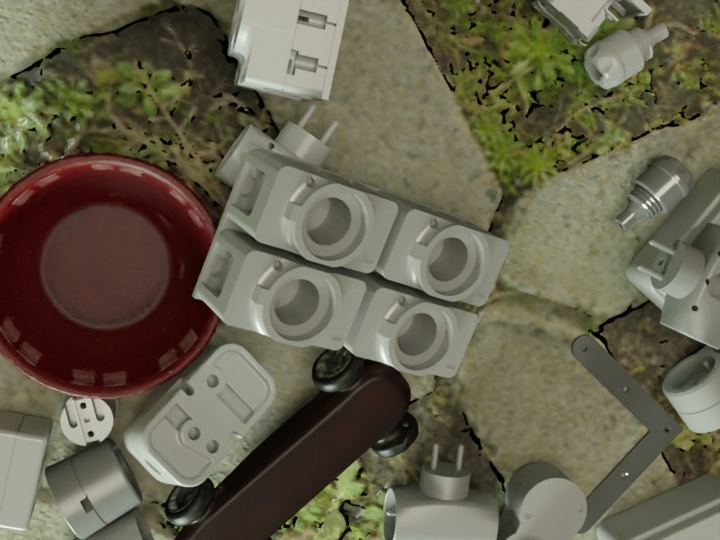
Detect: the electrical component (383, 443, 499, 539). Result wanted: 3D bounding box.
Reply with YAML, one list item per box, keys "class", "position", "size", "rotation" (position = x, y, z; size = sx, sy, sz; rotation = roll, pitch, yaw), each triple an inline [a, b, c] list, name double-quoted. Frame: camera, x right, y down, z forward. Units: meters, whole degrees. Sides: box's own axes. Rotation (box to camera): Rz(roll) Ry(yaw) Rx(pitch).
- class: "electrical component"
  position: [0.061, 0.165, 0.789]
  size: [0.077, 0.044, 0.079]
  rotation: [5, 98, -11]

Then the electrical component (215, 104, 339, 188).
- class: "electrical component"
  position: [-0.045, -0.075, 0.734]
  size: [0.077, 0.043, 0.079]
  rotation: [34, 91, -14]

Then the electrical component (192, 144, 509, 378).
- class: "electrical component"
  position: [0.000, 0.000, 0.710]
  size: [0.186, 0.060, 0.105]
  rotation: [16, 100, -33]

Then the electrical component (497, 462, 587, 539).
- class: "electrical component"
  position: [0.123, 0.216, 0.794]
  size: [0.052, 0.074, 0.138]
  rotation: [25, 93, -13]

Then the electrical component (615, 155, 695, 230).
- class: "electrical component"
  position: [0.214, -0.054, 0.791]
  size: [0.061, 0.035, 0.035]
  rotation: [-43, 103, 0]

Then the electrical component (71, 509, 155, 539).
- class: "electrical component"
  position: [-0.185, 0.204, 0.749]
  size: [0.081, 0.043, 0.043]
  rotation: [-25, 102, -6]

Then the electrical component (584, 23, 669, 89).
- class: "electrical component"
  position: [0.193, -0.157, 0.772]
  size: [0.061, 0.035, 0.035]
  rotation: [-31, 103, -7]

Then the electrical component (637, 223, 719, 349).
- class: "electrical component"
  position: [0.227, 0.004, 0.737]
  size: [0.079, 0.043, 0.077]
  rotation: [24, 93, -13]

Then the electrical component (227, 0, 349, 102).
- class: "electrical component"
  position: [-0.038, -0.206, 0.684]
  size: [0.060, 0.105, 0.186]
  rotation: [11, 96, -12]

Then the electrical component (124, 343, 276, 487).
- class: "electrical component"
  position: [-0.111, 0.098, 0.731]
  size: [0.053, 0.059, 0.095]
  rotation: [48, 65, -14]

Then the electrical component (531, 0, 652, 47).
- class: "electrical component"
  position: [0.159, -0.196, 0.756]
  size: [0.081, 0.042, 0.063]
  rotation: [38, 93, -13]

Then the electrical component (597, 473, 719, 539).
- class: "electrical component"
  position: [0.251, 0.216, 0.827]
  size: [0.113, 0.057, 0.078]
  rotation: [-23, 102, -7]

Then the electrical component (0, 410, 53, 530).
- class: "electrical component"
  position: [-0.254, 0.130, 0.723]
  size: [0.077, 0.047, 0.065]
  rotation: [13, 96, -12]

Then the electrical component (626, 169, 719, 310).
- class: "electrical component"
  position: [0.266, -0.012, 0.796]
  size: [0.078, 0.057, 0.113]
  rotation: [40, 89, -14]

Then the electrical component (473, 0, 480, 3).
- class: "electrical component"
  position: [0.066, -0.228, 0.723]
  size: [0.061, 0.062, 0.096]
  rotation: [-8, 100, -10]

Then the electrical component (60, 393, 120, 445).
- class: "electrical component"
  position: [-0.185, 0.096, 0.732]
  size: [0.040, 0.046, 0.040]
  rotation: [-2, 99, -11]

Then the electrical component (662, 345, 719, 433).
- class: "electrical component"
  position: [0.305, 0.078, 0.819]
  size: [0.138, 0.052, 0.073]
  rotation: [-38, 103, -3]

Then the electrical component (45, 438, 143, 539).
- class: "electrical component"
  position: [-0.181, 0.148, 0.737]
  size: [0.047, 0.055, 0.055]
  rotation: [-28, 103, -9]
